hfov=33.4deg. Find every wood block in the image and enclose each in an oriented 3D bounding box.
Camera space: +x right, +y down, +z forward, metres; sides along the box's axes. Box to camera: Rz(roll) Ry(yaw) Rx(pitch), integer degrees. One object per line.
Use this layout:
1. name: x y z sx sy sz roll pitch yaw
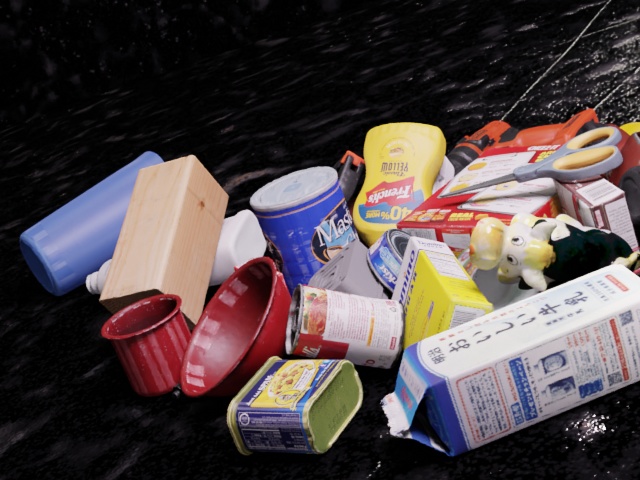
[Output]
1. wood block: -0.188 0.008 1.317 0.090 0.090 0.206 -13 47 26

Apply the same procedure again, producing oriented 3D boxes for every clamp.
1. clamp: -0.003 -0.035 1.351 0.171 0.039 0.120 -58 25 -2

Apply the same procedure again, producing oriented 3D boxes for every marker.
1. marker: -0.111 0.134 1.140 0.020 0.020 0.120 1 29 46

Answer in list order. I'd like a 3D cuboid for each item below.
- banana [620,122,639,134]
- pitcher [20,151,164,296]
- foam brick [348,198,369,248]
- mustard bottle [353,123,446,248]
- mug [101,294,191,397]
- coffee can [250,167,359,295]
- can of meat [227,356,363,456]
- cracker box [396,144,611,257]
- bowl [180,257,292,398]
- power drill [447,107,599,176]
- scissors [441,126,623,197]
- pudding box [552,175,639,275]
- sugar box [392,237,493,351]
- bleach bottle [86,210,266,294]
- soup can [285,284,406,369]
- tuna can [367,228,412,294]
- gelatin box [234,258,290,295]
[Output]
1. banana: 0.375 -0.105 1.270 0.070 0.037 0.197 -12 21 26
2. pitcher: -0.322 -0.017 1.606 0.242 0.149 0.145 -34 40 -25
3. foam brick: 0.064 -0.021 1.330 0.053 0.051 0.078 -22 20 -5
4. mustard bottle: 0.089 -0.044 1.254 0.096 0.058 0.191 2 65 21
5. mug: -0.185 0.115 1.171 0.093 0.081 0.117 -30 22 -25
6. coffee can: -0.008 0.001 1.208 0.103 0.140 0.103 -18 20 6
7. can of meat: -0.020 0.149 0.962 0.084 0.057 0.102 -5 24 32
8. cracker box: 0.214 -0.035 1.192 0.164 0.072 0.213 1 28 42
9. bowl: -0.075 0.099 1.085 0.162 0.055 0.162 -44 25 27
10. power drill: 0.254 -0.114 1.378 0.188 0.057 0.184 -3 26 40
11. scissors: 0.227 -0.080 1.112 0.202 0.016 0.096 -6 30 45
12. pudding box: 0.275 -0.018 1.061 0.039 0.090 0.113 -22 21 1
13. sugar box: 0.107 0.068 0.990 0.048 0.093 0.176 11 16 -13
14. bleach bottle: -0.202 0.031 1.432 0.251 0.068 0.102 -13 28 25
15. soup can: 0.023 0.083 1.014 0.102 0.068 0.068 10 17 -10
16. tuna can: 0.092 0.028 1.117 0.034 0.086 0.086 -48 9 23
17. gelatin box: -0.058 0.065 1.190 0.030 0.073 0.089 -26 20 -19
